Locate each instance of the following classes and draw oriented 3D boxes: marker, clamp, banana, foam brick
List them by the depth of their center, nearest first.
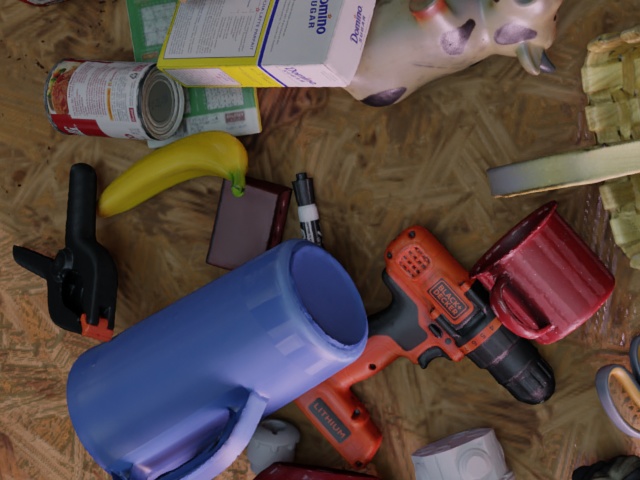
[{"bbox_3d":[-0.123,-0.059,0.916,0.198,0.069,0.037,-8,128,45],"label":"banana"},{"bbox_3d":[-0.060,-0.013,0.925,0.051,0.053,0.078,15,101,11],"label":"foam brick"},{"bbox_3d":[-0.006,0.001,0.930,0.020,0.020,0.121,-9,95,14],"label":"marker"},{"bbox_3d":[-0.211,0.014,0.931,0.172,0.039,0.120,47,115,40],"label":"clamp"}]

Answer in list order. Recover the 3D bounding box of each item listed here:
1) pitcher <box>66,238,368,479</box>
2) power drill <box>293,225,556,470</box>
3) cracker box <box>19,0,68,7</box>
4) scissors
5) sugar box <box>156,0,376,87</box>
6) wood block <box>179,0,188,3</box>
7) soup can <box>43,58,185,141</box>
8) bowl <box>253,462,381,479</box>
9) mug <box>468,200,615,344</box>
[{"bbox_3d":[-0.082,0.107,0.870,0.243,0.144,0.149,-32,83,28],"label":"pitcher"},{"bbox_3d":[0.079,0.108,0.905,0.188,0.057,0.184,-43,86,13],"label":"power drill"},{"bbox_3d":[-0.197,-0.322,0.904,0.164,0.072,0.214,-12,88,15],"label":"cracker box"},{"bbox_3d":[0.294,0.157,0.871,0.201,0.096,0.016,43,148,-21],"label":"scissors"},{"bbox_3d":[-0.043,-0.169,0.841,0.177,0.048,0.093,8,76,36],"label":"sugar box"},{"bbox_3d":[-0.079,-0.301,0.820,0.090,0.091,0.206,33,73,-17],"label":"wood block"},{"bbox_3d":[-0.177,-0.122,0.921,0.102,0.068,0.068,6,98,26],"label":"soup can"},{"bbox_3d":[0.002,0.220,0.891,0.162,0.162,0.055,6,81,13],"label":"bowl"},{"bbox_3d":[0.174,0.034,0.845,0.081,0.117,0.093,48,134,-1],"label":"mug"}]
